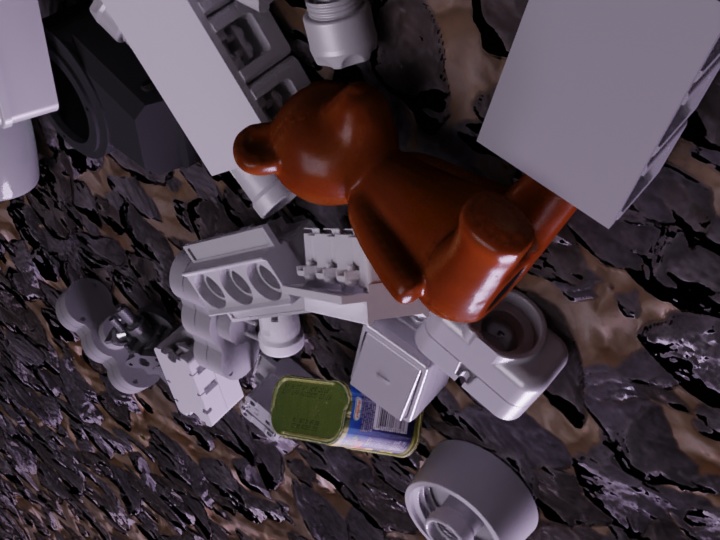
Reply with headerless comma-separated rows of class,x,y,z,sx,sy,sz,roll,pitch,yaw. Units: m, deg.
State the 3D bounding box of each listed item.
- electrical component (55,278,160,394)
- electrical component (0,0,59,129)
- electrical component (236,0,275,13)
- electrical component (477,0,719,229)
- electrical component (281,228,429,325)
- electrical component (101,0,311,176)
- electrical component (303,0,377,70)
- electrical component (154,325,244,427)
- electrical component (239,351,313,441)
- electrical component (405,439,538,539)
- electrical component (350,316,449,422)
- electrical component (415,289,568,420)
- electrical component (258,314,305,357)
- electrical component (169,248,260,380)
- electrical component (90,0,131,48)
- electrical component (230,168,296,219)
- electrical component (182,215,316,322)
electrical component,-0.263,0.068,1.150,0.138,0.052,0.074,52,146,-7
electrical component,-0.285,-0.175,0.835,0.078,0.057,0.113,34,137,43
electrical component,-0.067,-0.214,0.657,0.056,0.050,0.089,31,143,21
electrical component,0.130,-0.108,0.541,0.089,0.062,0.150,36,144,15
electrical component,0.000,0.000,0.759,0.121,0.079,0.063,-174,78,-67
electrical component,-0.098,-0.151,0.744,0.089,0.062,0.150,-9,118,51
electrical component,-0.015,-0.159,0.662,0.043,0.043,0.062,16,134,37
electrical component,-0.155,0.099,1.062,0.050,0.056,0.089,18,136,36
electrical component,-0.072,0.118,0.985,0.081,0.064,0.042,39,144,12
electrical component,0.087,0.203,0.901,0.108,0.060,0.108,29,142,26
electrical component,0.035,0.062,0.816,0.062,0.061,0.096,35,144,17
electrical component,0.093,0.050,0.748,0.095,0.054,0.059,41,146,10
electrical component,-0.070,0.046,0.933,0.040,0.040,0.046,22,132,32
electrical component,-0.118,0.044,0.970,0.074,0.052,0.138,20,138,33
electrical component,-0.166,-0.185,0.800,0.062,0.043,0.043,45,146,0
electrical component,-0.073,-0.069,0.820,0.046,0.040,0.040,52,146,3
electrical component,-0.082,-0.003,0.874,0.121,0.063,0.078,-9,117,51
